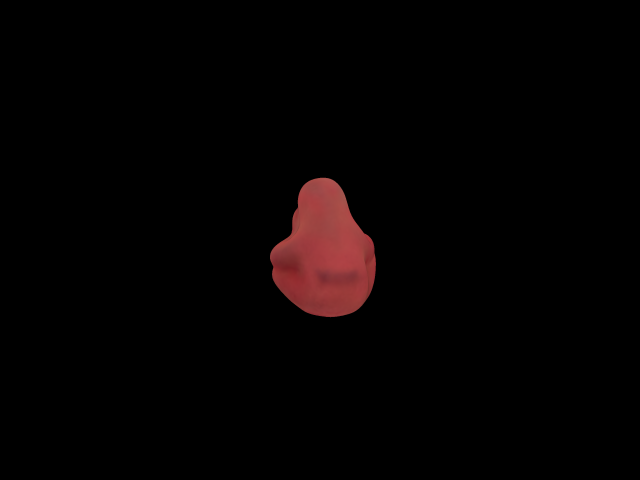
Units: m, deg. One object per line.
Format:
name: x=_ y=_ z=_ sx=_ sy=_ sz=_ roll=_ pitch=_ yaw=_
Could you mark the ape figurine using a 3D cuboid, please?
ape figurine: x=0.004 y=0.001 z=0.400 sx=0.078 sy=0.092 sz=0.076 roll=-2 pitch=18 yaw=-7
